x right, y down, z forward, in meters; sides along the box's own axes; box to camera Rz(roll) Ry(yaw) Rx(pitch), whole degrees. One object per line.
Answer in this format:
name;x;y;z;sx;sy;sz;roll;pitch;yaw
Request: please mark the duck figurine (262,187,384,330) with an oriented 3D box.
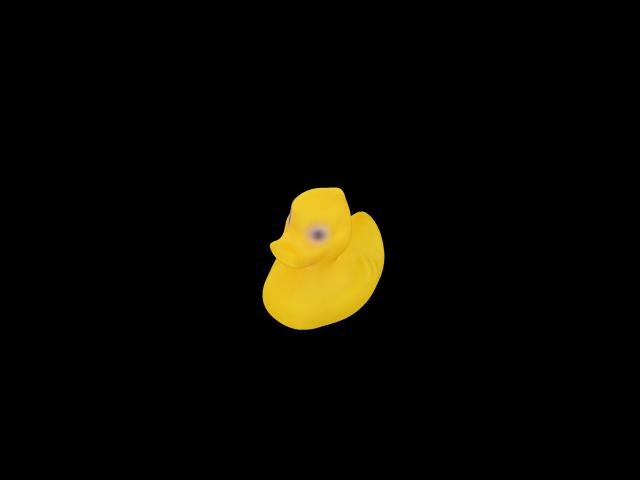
duck figurine;0.004;0.001;0.400;0.077;0.086;0.105;30;49;31
